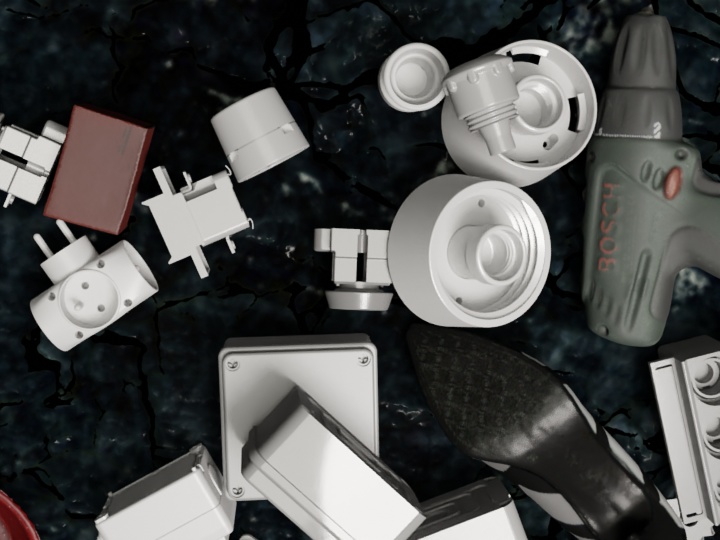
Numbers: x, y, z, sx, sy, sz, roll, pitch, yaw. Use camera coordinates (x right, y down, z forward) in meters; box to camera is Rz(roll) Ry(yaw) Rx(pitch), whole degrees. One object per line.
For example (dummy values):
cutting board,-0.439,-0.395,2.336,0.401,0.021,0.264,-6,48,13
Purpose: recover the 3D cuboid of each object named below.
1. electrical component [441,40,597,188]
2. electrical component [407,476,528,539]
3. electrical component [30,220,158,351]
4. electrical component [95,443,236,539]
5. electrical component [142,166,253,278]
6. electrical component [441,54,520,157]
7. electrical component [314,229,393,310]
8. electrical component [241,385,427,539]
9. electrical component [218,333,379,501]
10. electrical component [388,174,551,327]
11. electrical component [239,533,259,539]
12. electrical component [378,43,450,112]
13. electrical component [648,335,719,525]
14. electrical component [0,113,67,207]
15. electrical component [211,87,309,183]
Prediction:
electrical component,0.113,-0.110,0.754,0.099,0.064,0.099,1,87,-13
electrical component,0.063,0.201,0.771,0.113,0.078,0.057,-21,95,-1
electrical component,-0.194,0.003,0.745,0.077,0.044,0.079,-33,98,1
electrical component,-0.140,0.178,0.762,0.096,0.061,0.061,-28,98,0
electrical component,-0.112,-0.039,0.747,0.064,0.042,0.081,-24,99,-4
electrical component,0.083,-0.105,0.695,0.048,0.048,0.062,-19,93,-1
electrical component,0.000,0.000,0.758,0.066,0.048,0.055,2,90,-4
electrical component,-0.020,0.137,0.699,0.113,0.078,0.057,43,90,-8
electrical component,-0.043,0.102,0.762,0.109,0.056,0.108,-2,97,-4
electrical component,0.080,-0.012,0.735,0.108,0.060,0.108,-2,95,-27
electrical component,-0.074,0.257,0.783,0.100,0.048,0.099,35,94,-8
electrical component,0.036,-0.131,0.738,0.045,0.055,0.045,0,97,-4
electrical component,0.255,0.112,0.780,0.079,0.063,0.121,-14,98,-2
electrical component,-0.237,-0.078,0.732,0.055,0.048,0.066,24,95,-14
electrical component,-0.070,-0.093,0.737,0.055,0.055,0.047,-28,95,0
